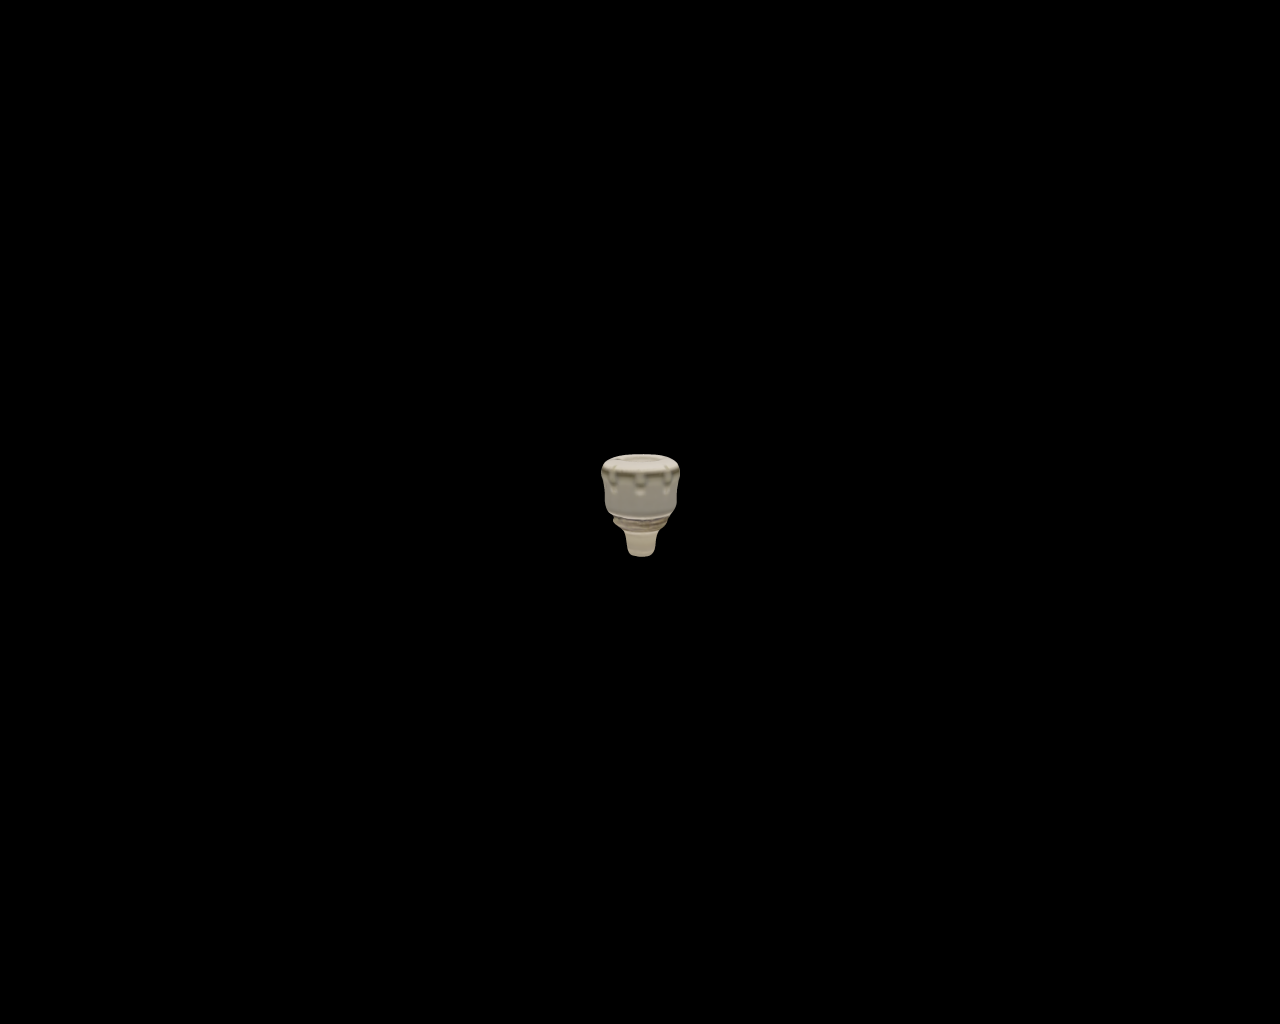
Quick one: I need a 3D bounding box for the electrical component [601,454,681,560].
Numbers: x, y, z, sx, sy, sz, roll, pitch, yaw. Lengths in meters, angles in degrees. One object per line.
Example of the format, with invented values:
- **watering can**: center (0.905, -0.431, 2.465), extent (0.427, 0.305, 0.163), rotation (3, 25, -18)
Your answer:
- **electrical component**: center (0.001, -0.003, 0.650), extent (0.048, 0.062, 0.048), rotation (0, 13, 0)
